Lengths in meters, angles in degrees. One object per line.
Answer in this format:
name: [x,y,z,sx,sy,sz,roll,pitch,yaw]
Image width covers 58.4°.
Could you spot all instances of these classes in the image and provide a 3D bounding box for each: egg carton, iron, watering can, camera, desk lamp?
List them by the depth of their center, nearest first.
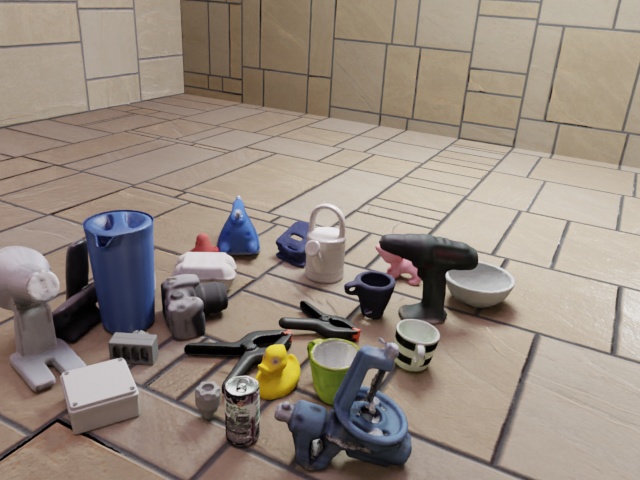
desk lamp: [-0.525,0.131,1.054,0.202,0.214,0.118,24,31,38]
camera: [-0.266,0.129,1.231,0.137,0.101,0.142,-7,26,-23]
egg carton: [-0.278,0.077,1.387,0.150,0.069,0.107,0,24,-7]
watering can: [0.015,0.006,1.432,0.101,0.194,0.173,3,24,0]
iron: [-0.228,-0.052,1.595,0.119,0.141,0.258,-1,24,-9]

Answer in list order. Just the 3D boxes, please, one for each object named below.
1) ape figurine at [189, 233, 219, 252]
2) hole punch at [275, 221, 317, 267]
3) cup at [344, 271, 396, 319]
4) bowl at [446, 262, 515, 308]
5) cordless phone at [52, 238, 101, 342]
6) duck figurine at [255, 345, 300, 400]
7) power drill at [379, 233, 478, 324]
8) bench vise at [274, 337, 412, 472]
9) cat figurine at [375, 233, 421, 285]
ape figurine: [-0.298,0.025,1.472,0.078,0.092,0.076,0,24,-8]
hole punch: [-0.057,0.009,1.543,0.108,0.091,0.101,23,30,37]
cup: [0.108,0.130,1.287,0.118,0.095,0.091,-5,25,-17]
bowl: [0.378,0.116,1.378,0.167,0.075,0.167,3,24,-1]
cordless phone: [-0.514,0.099,1.163,0.094,0.185,0.147,7,24,8]
duck figurine: [-0.078,0.230,1.048,0.077,0.086,0.105,19,28,32]
power drill: [0.233,0.082,1.272,0.230,0.208,0.075,-3,25,-13]
bench vise: [0.043,0.251,0.851,0.208,0.220,0.121,-4,25,-16]
cat figurine: [0.206,0.044,1.466,0.127,0.118,0.067,10,25,15]
